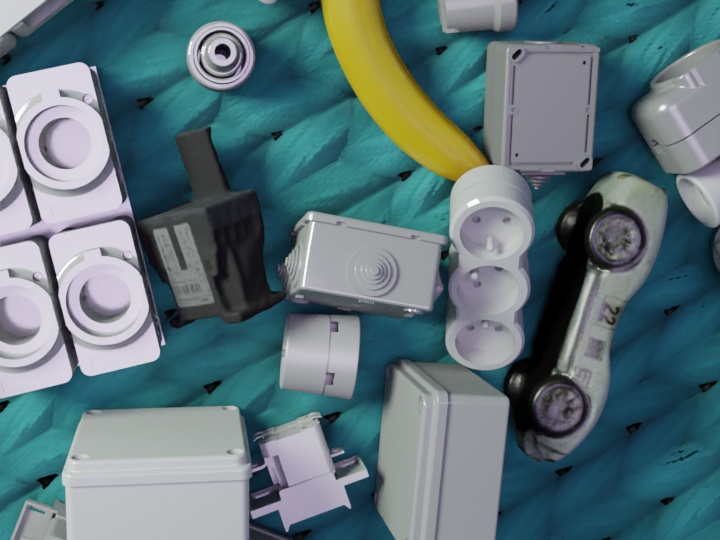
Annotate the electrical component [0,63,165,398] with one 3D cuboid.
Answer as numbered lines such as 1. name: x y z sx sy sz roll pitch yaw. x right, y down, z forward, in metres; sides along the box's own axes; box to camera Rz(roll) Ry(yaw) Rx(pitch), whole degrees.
1. electrical component: -0.196 -0.025 0.668 0.105 0.060 0.186 -14 99 -7

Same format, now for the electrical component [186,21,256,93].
1. electrical component: -0.086 -0.133 0.671 0.043 0.062 0.043 -1 97 -9

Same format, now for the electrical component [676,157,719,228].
1. electrical component: 0.254 -0.062 0.741 0.055 0.045 0.045 -32 100 -4

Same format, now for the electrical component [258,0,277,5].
1. electrical component: -0.067 -0.237 0.646 0.109 0.056 0.108 36 90 -38

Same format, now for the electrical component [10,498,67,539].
1. electrical component: -0.185 0.184 0.693 0.081 0.064 0.042 21 94 -11

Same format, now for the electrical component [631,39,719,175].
1. electrical component: 0.236 -0.116 0.727 0.095 0.054 0.059 -35 101 -3

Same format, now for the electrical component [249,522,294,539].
1. electrical component: -0.098 0.222 0.715 0.109 0.056 0.108 24 93 -11

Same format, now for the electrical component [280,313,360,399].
1. electrical component: -0.027 0.055 0.707 0.047 0.055 0.055 6 96 -6

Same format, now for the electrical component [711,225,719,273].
1. electrical component: 0.281 -0.013 0.745 0.078 0.057 0.058 -39 101 -3

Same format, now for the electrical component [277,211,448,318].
1. electrical component: 0.000 0.000 0.683 0.100 0.100 0.048 10 82 -10

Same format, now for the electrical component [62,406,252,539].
1. electrical component: -0.125 0.127 0.673 0.109 0.108 0.056 -1 99 -9

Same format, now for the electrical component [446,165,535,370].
1. electrical component: 0.084 -0.009 0.707 0.052 0.073 0.138 2 127 4

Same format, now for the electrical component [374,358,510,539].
1. electrical component: 0.051 0.121 0.699 0.056 0.109 0.108 4 96 -12

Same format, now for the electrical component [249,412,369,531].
1. electrical component: -0.039 0.133 0.720 0.081 0.042 0.063 -19 97 -7

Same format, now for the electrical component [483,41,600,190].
1. electrical component: 0.117 -0.102 0.710 0.062 0.061 0.096 -1 104 -9

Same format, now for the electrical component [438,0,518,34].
1. electrical component: 0.076 -0.174 0.703 0.046 0.040 0.040 -8 98 -3

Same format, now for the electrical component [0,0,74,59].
1. electrical component: -0.217 -0.190 0.644 0.150 0.062 0.089 -39 101 -2
